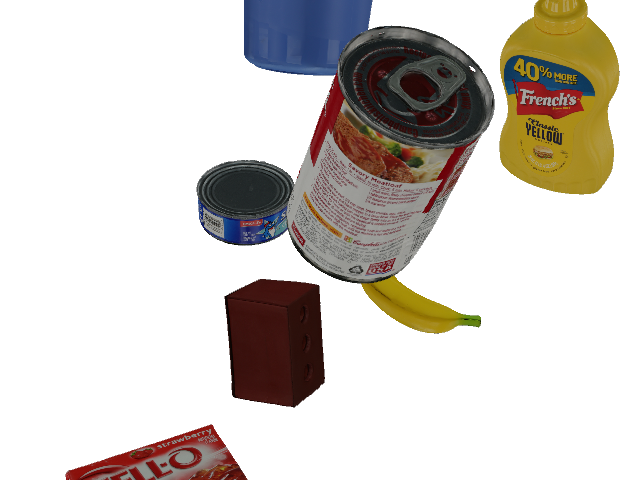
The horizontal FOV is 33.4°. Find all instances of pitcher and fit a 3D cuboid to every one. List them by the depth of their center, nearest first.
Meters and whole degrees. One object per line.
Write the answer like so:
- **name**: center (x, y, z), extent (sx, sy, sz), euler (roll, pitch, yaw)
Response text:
- **pitcher**: center (0.000, -0.267, 0.909), extent (0.145, 0.243, 0.149), euler (6, 17, 7)

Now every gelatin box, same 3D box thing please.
- **gelatin box**: center (-0.086, 0.141, 0.580), extent (0.089, 0.030, 0.073), euler (-14, 27, -21)

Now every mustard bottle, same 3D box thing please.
- **mustard bottle**: center (0.195, -0.128, 0.877), extent (0.096, 0.191, 0.058), euler (22, 53, 29)

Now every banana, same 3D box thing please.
- **banana**: center (0.088, 0.059, 1.172), extent (0.069, 0.037, 0.198), euler (4, 20, -36)

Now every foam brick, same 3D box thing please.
- **foam brick**: center (-0.032, 0.072, 0.767), extent (0.051, 0.078, 0.052), euler (4, 17, 27)

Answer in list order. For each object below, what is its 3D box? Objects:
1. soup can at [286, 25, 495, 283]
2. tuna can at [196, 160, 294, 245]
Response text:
- **soup can**: center (0.028, -0.035, 0.478), extent (0.068, 0.068, 0.102), euler (0, -36, -18)
- **tuna can**: center (-0.065, -0.033, 0.940), extent (0.086, 0.034, 0.086), euler (1, 38, -1)
